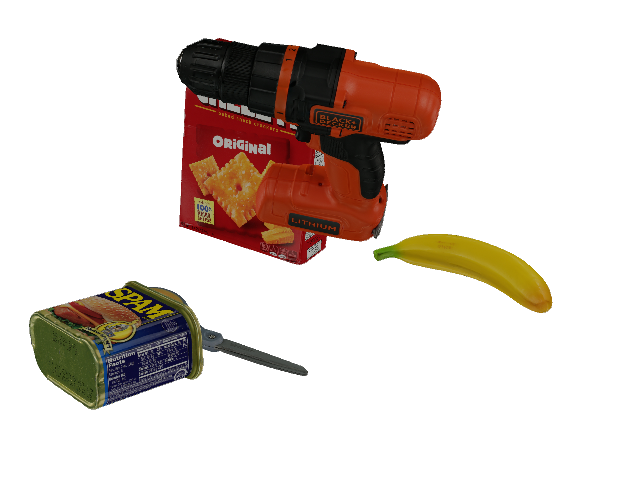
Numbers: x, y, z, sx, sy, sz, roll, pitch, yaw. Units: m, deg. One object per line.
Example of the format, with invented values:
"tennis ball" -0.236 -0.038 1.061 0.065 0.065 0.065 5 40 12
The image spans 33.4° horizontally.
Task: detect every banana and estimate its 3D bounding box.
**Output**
"banana" 0.148 0.028 1.032 0.198 0.037 0.069 15 43 39

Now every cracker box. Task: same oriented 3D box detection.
"cracker box" -0.069 -0.096 1.175 0.164 0.214 0.072 18 30 22

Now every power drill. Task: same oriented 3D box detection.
"power drill" -0.012 -0.074 0.795 0.184 0.057 0.188 12 -27 4

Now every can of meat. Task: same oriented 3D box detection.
"can of meat" -0.147 0.073 0.762 0.083 0.057 0.102 -16 24 -38

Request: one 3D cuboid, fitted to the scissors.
"scissors" -0.106 0.083 1.007 0.202 0.016 0.096 9 30 2
